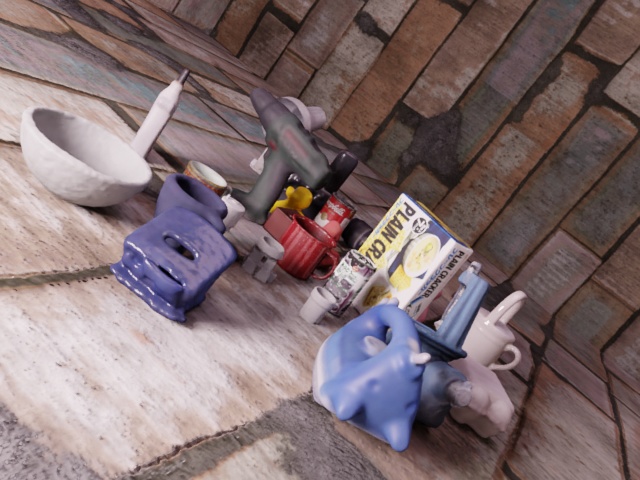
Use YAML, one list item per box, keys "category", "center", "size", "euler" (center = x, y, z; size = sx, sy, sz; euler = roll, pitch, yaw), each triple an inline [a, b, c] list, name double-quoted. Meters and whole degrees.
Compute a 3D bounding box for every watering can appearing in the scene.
- category: "watering can"
  center: [0.320, 0.168, 1.108]
  size: [0.172, 0.194, 0.101]
  euler: [39, 15, 10]

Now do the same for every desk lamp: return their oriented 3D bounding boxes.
- category: "desk lamp"
  center: [-0.078, -0.244, 1.407]
  size: [0.117, 0.213, 0.204]
  euler: [40, 15, 14]

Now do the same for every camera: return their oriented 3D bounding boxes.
- category: "camera"
  center: [0.128, 0.005, 1.343]
  size: [0.136, 0.100, 0.144]
  euler: [43, 16, 22]

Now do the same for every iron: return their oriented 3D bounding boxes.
- category: "iron"
  center: [0.074, 0.141, 0.741]
  size: [0.119, 0.141, 0.258]
  euler: [33, 16, -14]

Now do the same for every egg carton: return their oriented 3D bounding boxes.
- category: "egg carton"
  center: [0.254, 0.253, 0.946]
  size: [0.107, 0.069, 0.150]
  euler: [33, 16, -14]

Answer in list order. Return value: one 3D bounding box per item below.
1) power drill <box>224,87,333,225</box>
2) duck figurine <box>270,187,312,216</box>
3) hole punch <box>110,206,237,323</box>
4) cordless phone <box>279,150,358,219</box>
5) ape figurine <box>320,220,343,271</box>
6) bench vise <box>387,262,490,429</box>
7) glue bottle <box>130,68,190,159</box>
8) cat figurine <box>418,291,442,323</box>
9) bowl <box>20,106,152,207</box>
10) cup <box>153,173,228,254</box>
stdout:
- category: "power drill"
  center: [-0.096, -0.147, 1.090]
  size: [0.229, 0.208, 0.076]
  euler: [41, 15, 14]
- category: "duck figurine"
  center: [-0.047, -0.068, 1.199]
  size: [0.104, 0.086, 0.078]
  euler: [46, 18, 31]
- category: "hole punch"
  center: [-0.164, 0.024, 0.658]
  size: [0.108, 0.091, 0.101]
  euler: [38, 15, 4]
- category: "cordless phone"
  center: [-0.011, -0.146, 1.321]
  size: [0.148, 0.185, 0.094]
  euler: [32, 16, -18]
- category: "ape figurine"
  center: [0.010, 0.004, 1.101]
  size: [0.076, 0.092, 0.077]
  euler: [25, 19, -36]
- category: "bench vise"
  center: [0.190, 0.148, 0.826]
  size: [0.122, 0.219, 0.206]
  euler: [25, 19, -38]
- category: "glue bottle"
  center: [-0.272, -0.221, 0.986]
  size: [0.037, 0.173, 0.078]
  euler: [31, 16, -20]
- category: "cat figurine"
  center: [0.194, 0.094, 1.194]
  size: [0.128, 0.117, 0.067]
  euler: [37, 15, 0]
- category: "bowl"
  center: [-0.303, -0.092, 0.724]
  size: [0.168, 0.074, 0.167]
  euler: [34, 15, -10]
- category: "cup"
  center: [-0.174, -0.018, 0.751]
  size: [0.117, 0.095, 0.092]
  euler: [46, 18, 31]
